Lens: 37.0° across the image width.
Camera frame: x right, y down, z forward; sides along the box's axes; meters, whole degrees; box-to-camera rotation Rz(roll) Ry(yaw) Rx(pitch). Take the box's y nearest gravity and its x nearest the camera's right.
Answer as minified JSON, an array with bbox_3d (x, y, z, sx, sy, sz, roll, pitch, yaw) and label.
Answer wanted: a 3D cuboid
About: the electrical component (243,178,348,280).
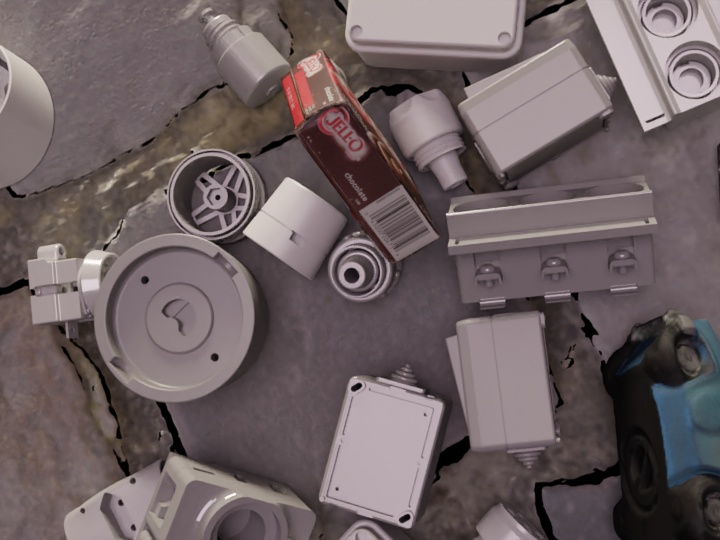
[{"bbox_3d":[-0.041,-0.028,0.708,0.055,0.055,0.047,34,89,11],"label":"electrical component"}]

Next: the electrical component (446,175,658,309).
[{"bbox_3d":[0.120,-0.017,0.670,0.121,0.078,0.063,-6,106,10],"label":"electrical component"}]

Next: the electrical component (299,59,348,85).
[{"bbox_3d":[-0.029,-0.125,0.708,0.035,0.061,0.035,-1,86,11],"label":"electrical component"}]

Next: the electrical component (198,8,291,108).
[{"bbox_3d":[-0.081,-0.146,0.731,0.040,0.040,0.078,-42,80,5],"label":"electrical component"}]

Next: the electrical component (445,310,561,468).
[{"bbox_3d":[0.090,0.076,0.670,0.061,0.062,0.096,-7,84,10],"label":"electrical component"}]

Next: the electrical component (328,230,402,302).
[{"bbox_3d":[0.000,0.000,0.691,0.048,0.062,0.048,1,97,9],"label":"electrical component"}]

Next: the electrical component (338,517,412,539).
[{"bbox_3d":[0.021,0.217,0.675,0.113,0.057,0.078,43,94,11],"label":"electrical component"}]

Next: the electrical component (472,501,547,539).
[{"bbox_3d":[0.085,0.179,0.672,0.045,0.045,0.055,41,94,11],"label":"electrical component"}]

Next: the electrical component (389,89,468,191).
[{"bbox_3d":[0.048,-0.082,0.700,0.043,0.043,0.062,-28,82,8],"label":"electrical component"}]

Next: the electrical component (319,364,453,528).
[{"bbox_3d":[0.020,0.106,0.681,0.062,0.061,0.096,14,88,12],"label":"electrical component"}]

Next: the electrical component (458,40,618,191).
[{"bbox_3d":[0.115,-0.103,0.679,0.096,0.062,0.061,-31,81,7],"label":"electrical component"}]

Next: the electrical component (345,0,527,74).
[{"bbox_3d":[0.052,-0.173,0.699,0.113,0.057,0.078,5,87,11],"label":"electrical component"}]

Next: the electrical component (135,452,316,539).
[{"bbox_3d":[-0.099,0.204,0.676,0.089,0.062,0.150,21,90,-25],"label":"electrical component"}]

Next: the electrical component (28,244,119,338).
[{"bbox_3d":[-0.192,0.013,0.738,0.055,0.048,0.066,-8,84,18],"label":"electrical component"}]

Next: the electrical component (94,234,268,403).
[{"bbox_3d":[-0.113,0.033,0.713,0.108,0.060,0.108,-1,86,11],"label":"electrical component"}]

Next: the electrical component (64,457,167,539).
[{"bbox_3d":[-0.144,0.178,0.717,0.077,0.043,0.079,-31,81,7],"label":"electrical component"}]

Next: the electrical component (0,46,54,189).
[{"bbox_3d":[-0.274,-0.114,0.766,0.099,0.064,0.099,-5,71,14],"label":"electrical component"}]

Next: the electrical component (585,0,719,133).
[{"bbox_3d":[0.189,-0.153,0.668,0.079,0.063,0.121,-23,82,8],"label":"electrical component"}]
